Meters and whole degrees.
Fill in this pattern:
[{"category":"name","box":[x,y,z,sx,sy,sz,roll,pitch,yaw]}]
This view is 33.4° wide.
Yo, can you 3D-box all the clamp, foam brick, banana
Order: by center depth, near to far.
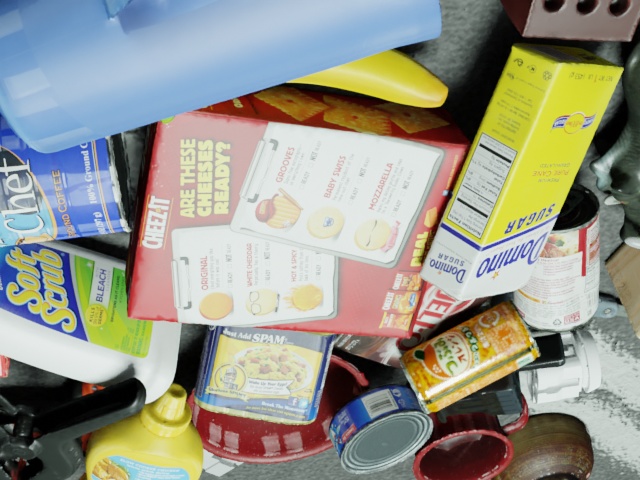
[{"category":"foam brick","box":[0.162,-0.163,0.678,0.078,0.051,0.053,0,134,-11]},{"category":"banana","box":[-0.015,-0.108,0.687,0.197,0.069,0.037,-7,160,-19]},{"category":"clamp","box":[-0.234,0.141,0.810,0.164,0.036,0.210,18,142,-14]}]

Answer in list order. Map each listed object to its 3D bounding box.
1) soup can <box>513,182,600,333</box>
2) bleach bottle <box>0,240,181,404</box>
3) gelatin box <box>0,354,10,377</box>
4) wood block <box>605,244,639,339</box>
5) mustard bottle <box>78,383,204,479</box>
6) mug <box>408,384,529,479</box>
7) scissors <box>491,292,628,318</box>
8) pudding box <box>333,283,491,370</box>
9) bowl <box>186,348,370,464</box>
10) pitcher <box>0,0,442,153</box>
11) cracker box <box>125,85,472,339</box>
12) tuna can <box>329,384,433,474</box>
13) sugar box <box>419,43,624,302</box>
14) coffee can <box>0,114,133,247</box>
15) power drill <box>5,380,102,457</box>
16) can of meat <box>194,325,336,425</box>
[{"category":"soup can","box":[0.184,0.014,0.836,0.068,0.068,0.102,-11,126,-1]},{"category":"bleach bottle","box":[-0.225,0.041,0.767,0.250,0.102,0.068,19,148,-28]},{"category":"gelatin box","box":[-0.278,0.068,0.803,0.089,0.073,0.030,-1,135,-11]},{"category":"wood block","box":[0.335,-0.008,0.843,0.090,0.090,0.206,16,129,-25]},{"category":"mustard bottle","box":[-0.150,0.190,0.889,0.096,0.058,0.192,16,125,-17]},{"category":"mug","box":[0.133,0.165,0.980,0.117,0.081,0.093,-24,135,13]},{"category":"scissors","box":[0.249,0.045,0.931,0.201,0.016,0.096,0,135,-11]},{"category":"pudding box","box":[0.073,0.055,0.887,0.089,0.039,0.114,21,127,-30]},{"category":"bowl","box":[-0.039,0.127,0.924,0.162,0.055,0.162,-6,135,-6]},{"category":"pitcher","box":[-0.064,-0.136,0.575,0.243,0.145,0.149,-20,139,1]},{"category":"cracker box","box":[-0.021,-0.021,0.752,0.213,0.072,0.164,6,119,-16]},{"category":"tuna can","box":[0.051,0.162,0.915,0.086,0.034,0.086,-16,140,-14]},{"category":"sugar box","box":[0.138,-0.046,0.735,0.093,0.048,0.176,-8,122,-48]},{"category":"coffee can","box":[-0.197,-0.047,0.684,0.140,0.103,0.103,-7,136,-5]},{"category":"power drill","box":[-0.239,0.182,0.939,0.187,0.057,0.184,-8,132,-8]},{"category":"can of meat","box":[-0.042,0.090,0.819,0.102,0.057,0.084,11,104,-6]}]
